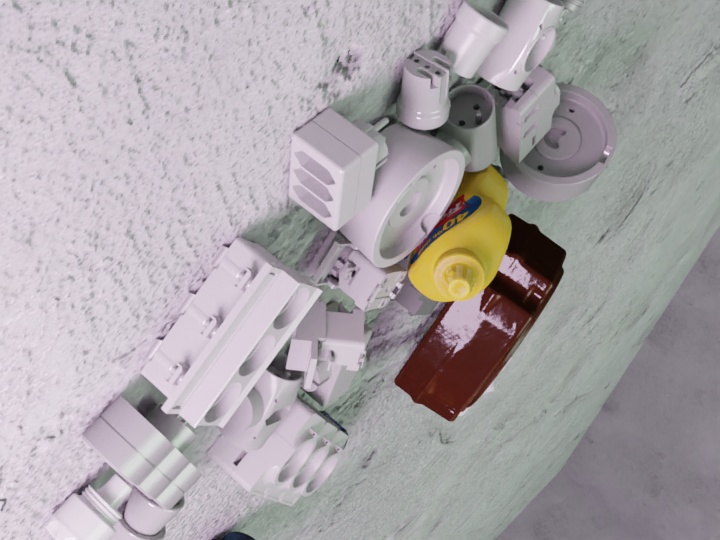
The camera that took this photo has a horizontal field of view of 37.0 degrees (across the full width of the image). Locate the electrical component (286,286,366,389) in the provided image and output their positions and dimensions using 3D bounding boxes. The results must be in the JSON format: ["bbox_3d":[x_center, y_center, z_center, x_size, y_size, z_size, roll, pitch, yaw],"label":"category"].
[{"bbox_3d":[-0.027,0.055,0.894,0.042,0.064,0.081,104,-10,-48],"label":"electrical component"}]

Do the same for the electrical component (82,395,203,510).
[{"bbox_3d":[-0.145,0.124,0.789,0.073,0.052,0.138,-47,159,-14],"label":"electrical component"}]

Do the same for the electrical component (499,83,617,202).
[{"bbox_3d":[0.184,-0.117,1.027,0.108,0.108,0.060,-46,166,-16],"label":"electrical component"}]

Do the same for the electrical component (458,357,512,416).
[{"bbox_3d":[0.121,0.110,1.283,0.100,0.100,0.048,-44,171,-21],"label":"electrical component"}]

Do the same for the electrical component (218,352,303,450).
[{"bbox_3d":[-0.093,0.112,0.896,0.079,0.043,0.077,-13,137,-61],"label":"electrical component"}]

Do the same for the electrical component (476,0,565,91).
[{"bbox_3d":[0.136,-0.191,0.879,0.079,0.044,0.077,-20,143,-57],"label":"electrical component"}]

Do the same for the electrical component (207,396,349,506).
[{"bbox_3d":[-0.070,0.168,1.015,0.089,0.062,0.150,-50,160,-6],"label":"electrical component"}]

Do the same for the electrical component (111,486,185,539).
[{"bbox_3d":[-0.173,0.198,0.866,0.055,0.045,0.045,-58,159,16],"label":"electrical component"}]

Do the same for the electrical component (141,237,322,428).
[{"bbox_3d":[-0.092,0.043,0.751,0.121,0.063,0.079,-54,160,5],"label":"electrical component"}]

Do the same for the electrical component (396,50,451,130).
[{"bbox_3d":[0.048,-0.133,0.794,0.040,0.040,0.046,-39,151,-31],"label":"electrical component"}]

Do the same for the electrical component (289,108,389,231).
[{"bbox_3d":[-0.007,-0.080,0.752,0.077,0.047,0.065,-41,157,-29],"label":"electrical component"}]

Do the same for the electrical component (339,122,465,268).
[{"bbox_3d":[0.023,-0.063,0.826,0.108,0.060,0.108,-43,158,-22],"label":"electrical component"}]

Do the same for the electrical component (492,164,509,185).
[{"bbox_3d":[0.114,-0.075,1.043,0.061,0.035,0.035,-40,157,-24],"label":"electrical component"}]

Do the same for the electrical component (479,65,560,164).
[{"bbox_3d":[0.140,-0.146,0.954,0.055,0.050,0.089,-47,159,-13],"label":"electrical component"}]

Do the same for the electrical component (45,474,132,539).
[{"bbox_3d":[-0.195,0.178,0.788,0.062,0.043,0.043,-47,160,-17],"label":"electrical component"}]

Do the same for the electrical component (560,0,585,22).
[{"bbox_3d":[0.186,-0.245,0.900,0.078,0.040,0.040,-59,159,19],"label":"electrical component"}]

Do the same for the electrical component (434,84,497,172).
[{"bbox_3d":[0.081,-0.106,0.903,0.079,0.044,0.077,-48,160,-11],"label":"electrical component"}]

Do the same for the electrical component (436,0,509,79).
[{"bbox_3d":[0.082,-0.172,0.803,0.046,0.040,0.040,-55,161,25],"label":"electrical component"}]

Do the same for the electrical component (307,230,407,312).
[{"bbox_3d":[0.000,0.000,0.879,0.042,0.064,0.081,-59,158,19],"label":"electrical component"}]

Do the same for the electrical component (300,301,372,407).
[{"bbox_3d":[-0.039,0.083,0.960,0.076,0.047,0.083,-32,152,-44],"label":"electrical component"}]
